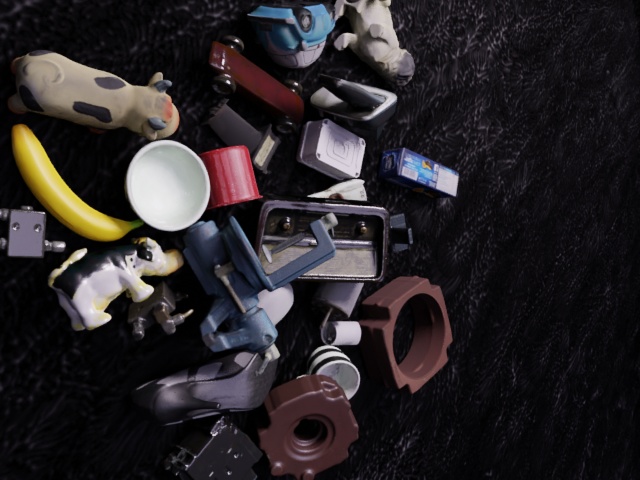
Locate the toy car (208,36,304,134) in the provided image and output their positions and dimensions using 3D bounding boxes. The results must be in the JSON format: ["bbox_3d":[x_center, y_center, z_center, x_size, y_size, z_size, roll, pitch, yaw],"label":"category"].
[{"bbox_3d":[-0.102,-0.244,0.862,0.202,0.053,0.089,22,71,-44],"label":"toy car"}]

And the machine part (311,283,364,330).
[{"bbox_3d":[0.051,0.055,0.988,0.079,0.079,0.243,41,63,-34],"label":"machine part"}]

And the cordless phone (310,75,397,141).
[{"bbox_3d":[0.030,-0.243,0.907,0.184,0.147,0.088,9,104,-56],"label":"cordless phone"}]

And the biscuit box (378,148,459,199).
[{"bbox_3d":[0.211,-0.138,1.140,0.202,0.063,0.059,14,82,-41],"label":"biscuit box"}]

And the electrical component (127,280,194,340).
[{"bbox_3d":[-0.220,0.096,0.736,0.078,0.102,0.045,-39,116,-7],"label":"electrical component"}]

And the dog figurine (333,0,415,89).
[{"bbox_3d":[0.118,-0.403,1.044,0.190,0.121,0.172,14,84,-56],"label":"dog figurine"}]

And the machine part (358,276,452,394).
[{"bbox_3d":[0.172,0.189,1.094,0.201,0.087,0.201,-28,111,-38],"label":"machine part"}]

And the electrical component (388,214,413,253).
[{"bbox_3d":[0.141,-0.014,1.040,0.048,0.119,0.074,-16,99,-40],"label":"electrical component"}]

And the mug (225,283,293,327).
[{"bbox_3d":[-0.090,0.113,0.862,0.107,0.081,0.109,-30,120,-42],"label":"mug"}]

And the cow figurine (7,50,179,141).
[{"bbox_3d":[-0.267,-0.175,0.665,0.195,0.127,0.085,12,85,-39],"label":"cow figurine"}]

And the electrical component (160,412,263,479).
[{"bbox_3d":[-0.156,0.340,0.818,0.115,0.058,0.134,-48,120,-28],"label":"electrical component"}]

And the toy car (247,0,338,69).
[{"bbox_3d":[-0.043,-0.340,0.894,0.161,0.109,0.102,-35,137,-49],"label":"toy car"}]

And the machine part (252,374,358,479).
[{"bbox_3d":[-0.022,0.311,0.889,0.179,0.056,0.179,-5,107,-15],"label":"machine part"}]

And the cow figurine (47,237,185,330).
[{"bbox_3d":[-0.266,0.039,0.712,0.167,0.068,0.098,-38,109,-36],"label":"cow figurine"}]

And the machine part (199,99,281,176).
[{"bbox_3d":[-0.123,-0.168,0.856,0.138,0.039,0.084,35,76,-39],"label":"machine part"}]

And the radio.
[{"bbox_3d":[-0.002,-0.003,0.878,0.229,0.073,0.131,3,101,-20],"label":"radio"}]

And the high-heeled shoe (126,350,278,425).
[{"bbox_3d":[-0.169,0.216,0.819,0.248,0.145,0.086,-9,97,-70],"label":"high-heeled shoe"}]

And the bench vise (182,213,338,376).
[{"bbox_3d":[-0.071,0.048,0.750,0.241,0.129,0.223,-30,82,-5],"label":"bench vise"}]

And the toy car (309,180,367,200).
[{"bbox_3d":[0.011,-0.055,0.964,0.202,0.056,0.073,-26,108,-39],"label":"toy car"}]

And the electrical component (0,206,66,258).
[{"bbox_3d":[-0.359,-0.010,0.653,0.094,0.021,0.063,6,86,-42],"label":"electrical component"}]
